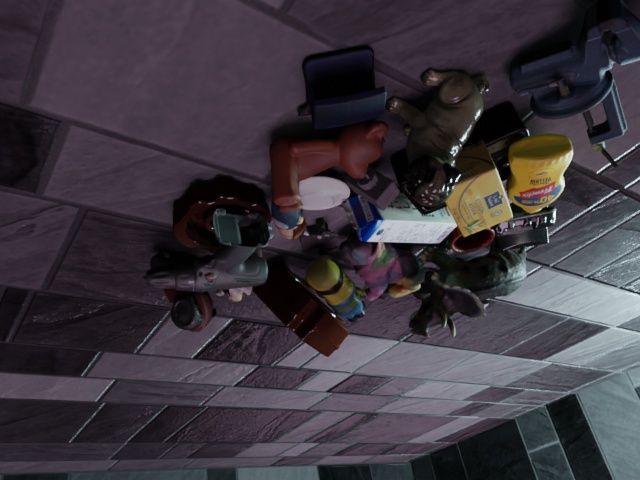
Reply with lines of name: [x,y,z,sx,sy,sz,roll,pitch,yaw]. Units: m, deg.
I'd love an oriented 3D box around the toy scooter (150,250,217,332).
toy scooter: [-0.265,0.102,1.105,0.075,0.184,0.135,-35,166,16]

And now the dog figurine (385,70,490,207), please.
dog figurine: [0.201,-0.153,0.824,0.172,0.191,0.121,-35,140,28]

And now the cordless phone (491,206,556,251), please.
cordless phone: [0.425,-0.073,1.129,0.147,0.089,0.184,-10,135,1]

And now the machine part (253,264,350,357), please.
machine part: [-0.040,0.154,1.196,0.087,0.201,0.201,-48,142,-2]

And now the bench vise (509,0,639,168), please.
bench vise: [0.421,-0.234,0.816,0.224,0.129,0.240,-20,129,26]

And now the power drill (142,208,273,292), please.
power drill: [-0.190,0.032,0.983,0.232,0.086,0.207,4,140,-28]

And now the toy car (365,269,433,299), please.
toy car: [0.211,0.106,1.335,0.202,0.056,0.073,3,137,-23]

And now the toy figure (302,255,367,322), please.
toy figure: [0.039,0.105,1.142,0.082,0.089,0.180,-45,121,-13]

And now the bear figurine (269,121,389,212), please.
bear figurine: [0.019,-0.123,0.880,0.196,0.132,0.120,-5,175,-2]

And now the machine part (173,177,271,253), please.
machine part: [-0.182,-0.044,0.993,0.179,0.056,0.179,-9,147,-6]

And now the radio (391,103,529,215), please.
radio: [0.257,-0.138,0.967,0.230,0.073,0.131,-23,145,17]

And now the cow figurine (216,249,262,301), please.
cow figurine: [-0.189,0.076,1.158,0.098,0.068,0.167,11,137,-21]

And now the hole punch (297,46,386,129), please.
hole punch: [0.037,-0.206,0.793,0.142,0.092,0.115,-15,150,-2]

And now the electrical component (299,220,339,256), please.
electrical component: [-0.003,-0.002,1.118,0.078,0.045,0.102,-9,146,-7]

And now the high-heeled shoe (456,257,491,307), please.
high-heeled shoe: [0.359,0.134,1.383,0.145,0.086,0.248,-17,135,-14]

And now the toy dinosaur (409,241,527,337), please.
toy dinosaur: [0.363,0.079,1.169,0.405,0.192,0.131,-19,126,-19]

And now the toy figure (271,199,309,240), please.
toy figure: [-0.059,-0.039,1.008,0.058,0.064,0.154,-25,156,-7]

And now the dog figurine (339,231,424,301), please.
dog figurine: [0.139,0.033,1.162,0.192,0.108,0.219,-10,144,-1]

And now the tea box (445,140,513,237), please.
tea box: [0.263,-0.083,0.925,0.098,0.068,0.169,-24,144,18]

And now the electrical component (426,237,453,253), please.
electrical component: [0.278,0.020,1.241,0.094,0.021,0.063,-15,142,-28]
